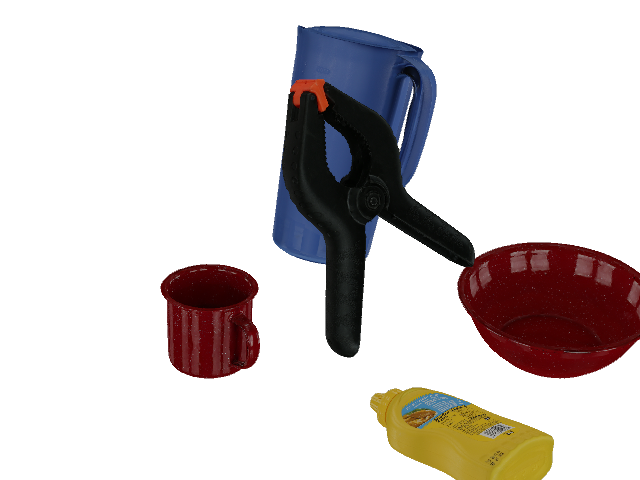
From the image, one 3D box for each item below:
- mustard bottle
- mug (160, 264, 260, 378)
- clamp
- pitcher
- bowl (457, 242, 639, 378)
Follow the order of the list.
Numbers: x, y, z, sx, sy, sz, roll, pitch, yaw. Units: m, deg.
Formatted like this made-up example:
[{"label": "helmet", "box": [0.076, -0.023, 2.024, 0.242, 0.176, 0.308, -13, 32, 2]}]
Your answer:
[{"label": "mustard bottle", "box": [0.122, 0.186, 1.034, 0.096, 0.058, 0.192, -17, 25, -40]}, {"label": "mug", "box": [-0.099, 0.084, 1.027, 0.117, 0.081, 0.093, 25, 34, 38]}, {"label": "clamp", "box": [0.019, -0.015, 0.661, 0.120, 0.171, 0.039, -46, 23, -25]}, {"label": "pitcher", "box": [0.028, -0.099, 1.126, 0.145, 0.243, 0.149, 9, 16, -4]}, {"label": "bowl", "box": [0.192, 0.064, 0.879, 0.162, 0.055, 0.162, 0, 31, 0]}]
